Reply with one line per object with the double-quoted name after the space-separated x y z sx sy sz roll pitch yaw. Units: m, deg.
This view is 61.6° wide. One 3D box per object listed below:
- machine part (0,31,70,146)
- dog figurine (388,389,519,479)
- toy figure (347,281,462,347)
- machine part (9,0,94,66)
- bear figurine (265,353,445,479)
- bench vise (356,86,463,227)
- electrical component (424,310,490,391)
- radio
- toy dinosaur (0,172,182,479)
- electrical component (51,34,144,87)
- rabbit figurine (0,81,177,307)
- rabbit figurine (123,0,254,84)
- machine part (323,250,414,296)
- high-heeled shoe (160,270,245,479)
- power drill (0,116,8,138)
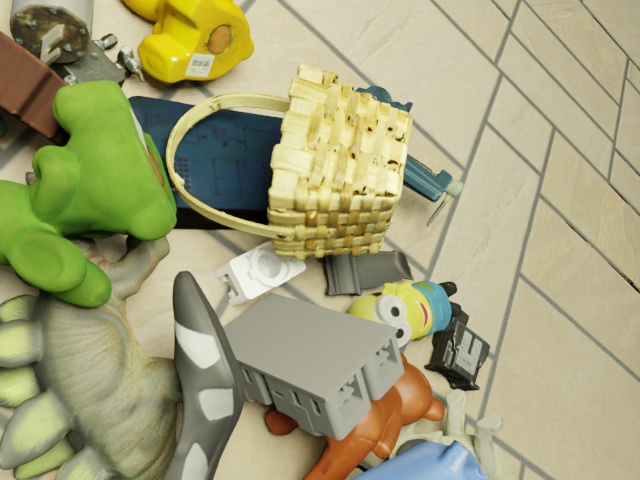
-0.292 -0.153 0.488 0.179 0.179 0.056 37 81 -17 "machine part"
0.177 0.316 0.683 0.172 0.121 0.190 -24 107 -5 "dog figurine"
0.114 0.101 0.720 0.180 0.089 0.082 -11 66 -44 "toy figure"
-0.283 -0.277 0.577 0.079 0.079 0.243 7 59 -31 "machine part"
0.053 0.202 0.638 0.120 0.132 0.195 52 20 25 "bear figurine"
0.087 -0.121 0.743 0.241 0.128 0.224 35 37 3 "bench vise"
0.205 0.151 0.781 0.074 0.048 0.119 40 58 -16 "electrical component"
-0.125 -0.084 0.634 0.229 0.073 0.131 0 72 -35 "radio"
-0.187 0.148 0.498 0.198 0.105 0.471 -25 86 -31 "toy dinosaur"
-0.251 -0.190 0.604 0.102 0.045 0.078 -40 99 -36 "electrical component"
-0.212 -0.022 0.450 0.170 0.121 0.159 -22 74 -6 "rabbit figurine"
-0.165 -0.283 0.649 0.173 0.121 0.162 38 39 18 "rabbit figurine"
0.064 0.037 0.735 0.139 0.039 0.084 1 68 -31 "machine part"
-0.127 0.161 0.440 0.145 0.086 0.248 -18 84 -9 "high-heeled shoe"
-0.369 -0.046 0.454 0.232 0.086 0.207 37 71 -13 "power drill"
